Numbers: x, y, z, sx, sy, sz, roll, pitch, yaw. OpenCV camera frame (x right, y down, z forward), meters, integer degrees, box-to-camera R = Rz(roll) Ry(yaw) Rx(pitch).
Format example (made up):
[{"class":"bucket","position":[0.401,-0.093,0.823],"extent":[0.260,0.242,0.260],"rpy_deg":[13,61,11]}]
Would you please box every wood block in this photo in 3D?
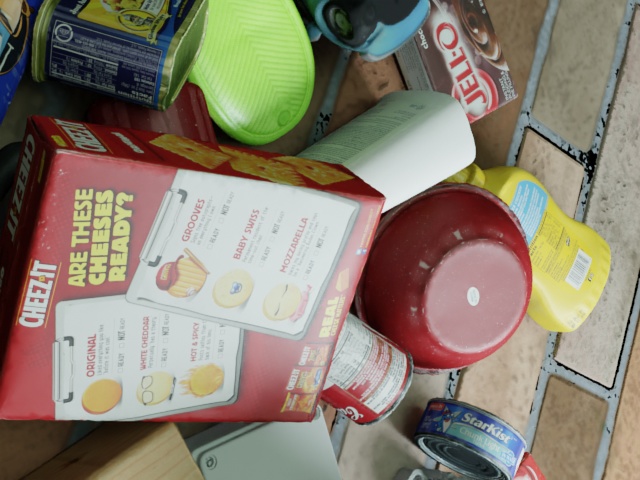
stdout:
[{"class":"wood block","position":[-0.167,0.199,0.639],"extent":[0.205,0.091,0.090],"rpy_deg":[-33,103,-33]}]

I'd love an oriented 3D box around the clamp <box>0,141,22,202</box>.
[{"class":"clamp","position":[-0.242,0.030,0.639],"extent":[0.209,0.036,0.164],"rpy_deg":[-10,91,-33]}]

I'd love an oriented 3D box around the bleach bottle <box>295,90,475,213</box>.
[{"class":"bleach bottle","position":[-0.005,-0.032,0.788],"extent":[0.250,0.103,0.068],"rpy_deg":[-31,111,-27]}]

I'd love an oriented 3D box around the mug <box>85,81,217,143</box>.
[{"class":"mug","position":[-0.121,-0.054,0.712],"extent":[0.117,0.093,0.081],"rpy_deg":[-14,87,-1]}]

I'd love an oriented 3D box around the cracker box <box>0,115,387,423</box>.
[{"class":"cracker box","position":[-0.084,0.024,0.647],"extent":[0.213,0.072,0.164],"rpy_deg":[7,110,-32]}]

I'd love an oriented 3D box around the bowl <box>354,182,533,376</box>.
[{"class":"bowl","position":[0.110,0.038,0.841],"extent":[0.161,0.055,0.162],"rpy_deg":[-5,104,-21]}]

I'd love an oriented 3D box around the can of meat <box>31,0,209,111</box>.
[{"class":"can of meat","position":[-0.121,-0.130,0.665],"extent":[0.084,0.057,0.102],"rpy_deg":[16,40,0]}]

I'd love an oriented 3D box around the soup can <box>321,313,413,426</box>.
[{"class":"soup can","position":[0.011,0.084,0.792],"extent":[0.102,0.069,0.068],"rpy_deg":[37,65,-25]}]

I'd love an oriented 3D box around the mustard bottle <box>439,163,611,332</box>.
[{"class":"mustard bottle","position":[0.168,-0.007,0.919],"extent":[0.191,0.058,0.096],"rpy_deg":[38,71,-26]}]

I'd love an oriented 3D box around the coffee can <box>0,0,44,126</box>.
[{"class":"coffee can","position":[-0.220,-0.128,0.633],"extent":[0.102,0.103,0.140],"rpy_deg":[28,69,-29]}]

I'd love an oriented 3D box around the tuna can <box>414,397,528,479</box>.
[{"class":"tuna can","position":[0.119,0.161,0.848],"extent":[0.086,0.086,0.033],"rpy_deg":[39,66,-25]}]

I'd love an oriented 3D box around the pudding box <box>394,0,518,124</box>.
[{"class":"pudding box","position":[0.112,-0.154,0.909],"extent":[0.089,0.039,0.113],"rpy_deg":[-31,102,-34]}]

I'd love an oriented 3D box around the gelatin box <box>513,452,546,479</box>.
[{"class":"gelatin box","position":[0.171,0.237,0.909],"extent":[0.073,0.030,0.089],"rpy_deg":[-42,108,-31]}]
